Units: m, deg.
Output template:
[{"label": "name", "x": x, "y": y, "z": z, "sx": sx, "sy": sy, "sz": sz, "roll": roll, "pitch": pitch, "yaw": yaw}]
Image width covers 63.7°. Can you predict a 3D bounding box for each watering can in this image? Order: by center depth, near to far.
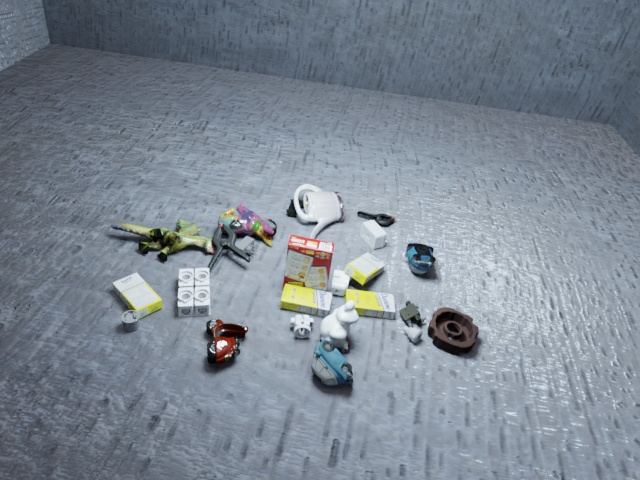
[{"label": "watering can", "x": 0.007, "y": -0.113, "z": 2.247, "sx": 0.225, "sy": 0.101, "sz": 0.356, "roll": -3, "pitch": 52, "yaw": -18}]

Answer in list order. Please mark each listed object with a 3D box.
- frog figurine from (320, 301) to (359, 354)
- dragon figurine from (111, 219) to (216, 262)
[{"label": "frog figurine", "x": 0.061, "y": 0.274, "z": 1.691, "sx": 0.123, "sy": 0.156, "sz": 0.140, "roll": 12, "pitch": 36, "yaw": 8}, {"label": "dragon figurine", "x": -0.589, "y": -0.025, "z": 2.041, "sx": 0.412, "sy": 0.120, "sz": 0.246, "roll": 22, "pitch": 22, "yaw": 15}]
